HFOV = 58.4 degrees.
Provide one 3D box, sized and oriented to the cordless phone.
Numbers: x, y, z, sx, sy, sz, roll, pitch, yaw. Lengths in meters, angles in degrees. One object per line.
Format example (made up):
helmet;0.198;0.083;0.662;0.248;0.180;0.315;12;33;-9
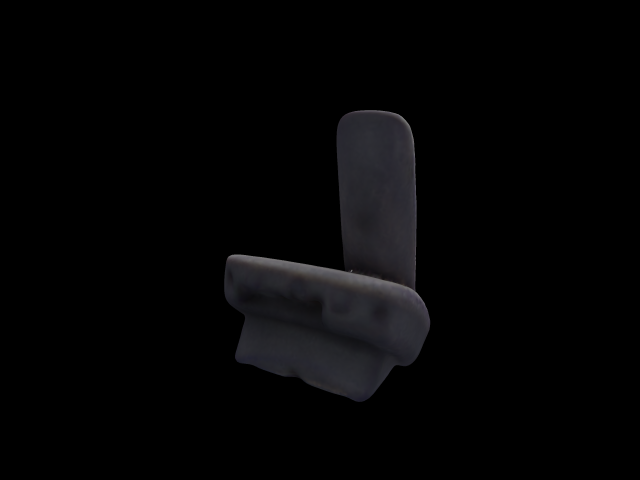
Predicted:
cordless phone;0.004;0.001;0.400;0.147;0.185;0.094;8;20;23
